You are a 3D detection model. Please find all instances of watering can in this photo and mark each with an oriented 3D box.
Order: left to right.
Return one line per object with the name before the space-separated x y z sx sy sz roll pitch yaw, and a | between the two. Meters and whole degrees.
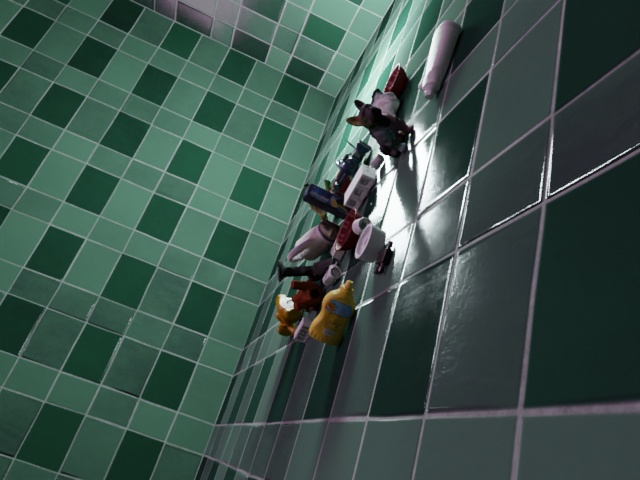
watering can | -0.004 0.010 2.068 0.222 0.105 0.349 -39 -10 22

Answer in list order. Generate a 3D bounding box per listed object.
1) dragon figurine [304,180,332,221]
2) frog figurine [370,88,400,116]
dragon figurine | 0.007 -0.113 2.248 0.404 0.122 0.247 70 -168 -69
frog figurine | 0.262 -0.494 2.005 0.135 0.122 0.162 -50 53 32
